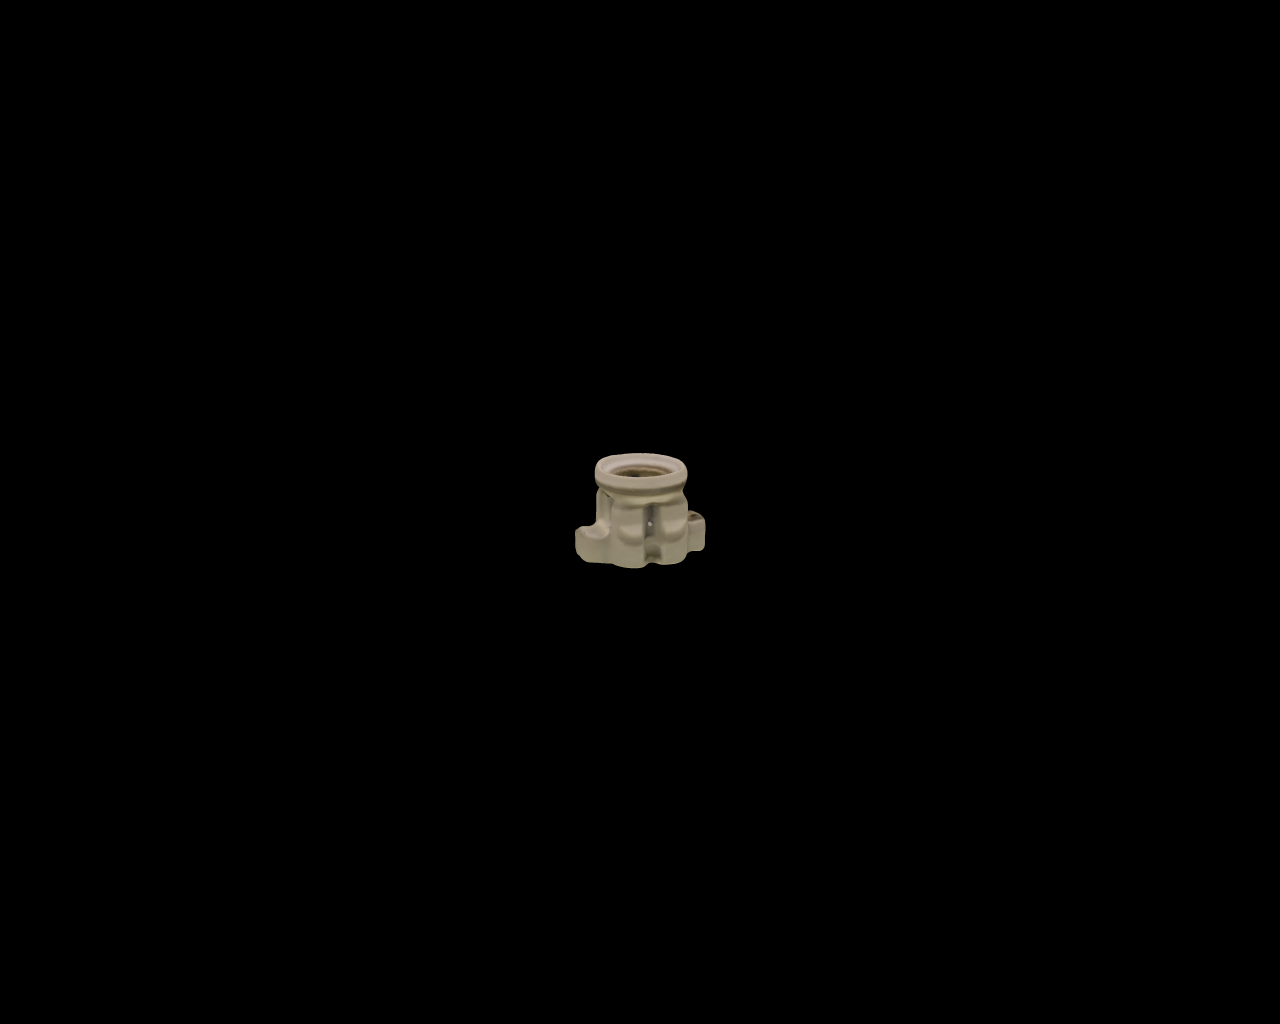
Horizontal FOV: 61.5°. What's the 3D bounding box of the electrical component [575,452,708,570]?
[{"bbox_3d":[0.001,-0.003,0.650,0.078,0.056,0.058,-6,20,-16],"label":"electrical component"}]
